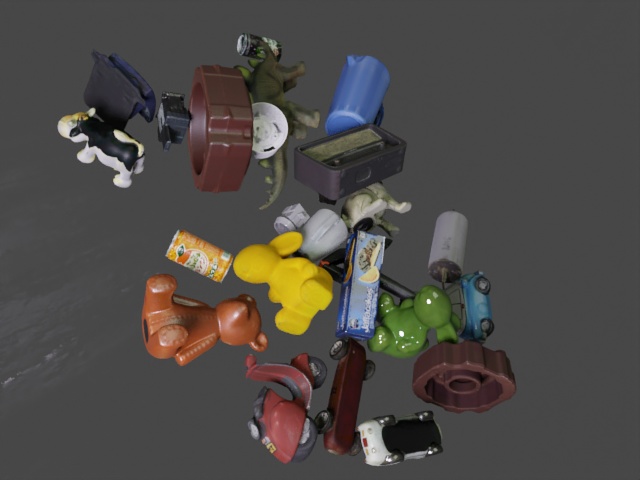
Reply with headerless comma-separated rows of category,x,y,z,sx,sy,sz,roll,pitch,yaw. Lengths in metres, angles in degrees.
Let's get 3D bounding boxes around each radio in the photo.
radio,0.068,-0.171,1.145,0.229,0.073,0.131,-26,45,-32

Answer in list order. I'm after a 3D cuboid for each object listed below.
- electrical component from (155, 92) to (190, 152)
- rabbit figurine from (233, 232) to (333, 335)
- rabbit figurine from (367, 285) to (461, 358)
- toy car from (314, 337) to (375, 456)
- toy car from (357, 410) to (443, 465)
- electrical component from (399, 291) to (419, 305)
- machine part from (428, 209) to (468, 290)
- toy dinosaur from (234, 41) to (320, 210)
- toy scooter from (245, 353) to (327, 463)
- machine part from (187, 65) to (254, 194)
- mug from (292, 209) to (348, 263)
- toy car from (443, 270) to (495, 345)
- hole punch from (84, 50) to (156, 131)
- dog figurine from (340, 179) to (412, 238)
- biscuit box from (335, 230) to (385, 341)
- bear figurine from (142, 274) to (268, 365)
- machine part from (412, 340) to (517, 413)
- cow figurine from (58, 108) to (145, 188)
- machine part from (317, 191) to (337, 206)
electrical component,-0.289,-0.226,1.057,0.048,0.074,0.119,1,52,-31
rabbit figurine,-0.065,0.055,0.949,0.173,0.122,0.162,26,42,-12
rabbit figurine,0.188,0.155,0.993,0.159,0.170,0.121,31,46,-7
toy car,0.041,0.259,0.903,0.089,0.053,0.202,37,42,-23
toy car,0.140,0.327,0.892,0.201,0.056,0.073,14,54,-45
electrical component,0.193,0.146,1.108,0.063,0.021,0.094,10,53,-26
machine part,0.296,0.014,1.236,0.079,0.079,0.243,31,46,-8
toy dinosaur,-0.109,-0.275,1.195,0.198,0.105,0.471,-2,63,-24
toy scooter,-0.065,0.244,0.835,0.135,0.075,0.184,26,44,-13
machine part,-0.190,-0.205,1.010,0.087,0.201,0.201,-3,57,-22
mug,-0.002,-0.003,1.049,0.081,0.109,0.107,46,60,-1
toy car,0.301,0.145,1.132,0.103,0.109,0.161,4,64,-2
hole punch,-0.372,-0.284,1.029,0.142,0.115,0.092,46,38,6
dog figurine,0.085,-0.098,1.191,0.172,0.121,0.191,1,43,-38
biscuit box,0.076,0.086,1.010,0.059,0.063,0.202,13,69,-15
bear figurine,-0.168,0.123,0.829,0.196,0.132,0.120,-2,60,-26
machine part,0.257,0.248,0.969,0.179,0.179,0.056,24,44,-14
cow figurine,-0.386,-0.177,0.944,0.167,0.098,0.068,35,52,-4
machine part,0.001,-0.140,1.200,0.084,0.039,0.139,6,51,-39
